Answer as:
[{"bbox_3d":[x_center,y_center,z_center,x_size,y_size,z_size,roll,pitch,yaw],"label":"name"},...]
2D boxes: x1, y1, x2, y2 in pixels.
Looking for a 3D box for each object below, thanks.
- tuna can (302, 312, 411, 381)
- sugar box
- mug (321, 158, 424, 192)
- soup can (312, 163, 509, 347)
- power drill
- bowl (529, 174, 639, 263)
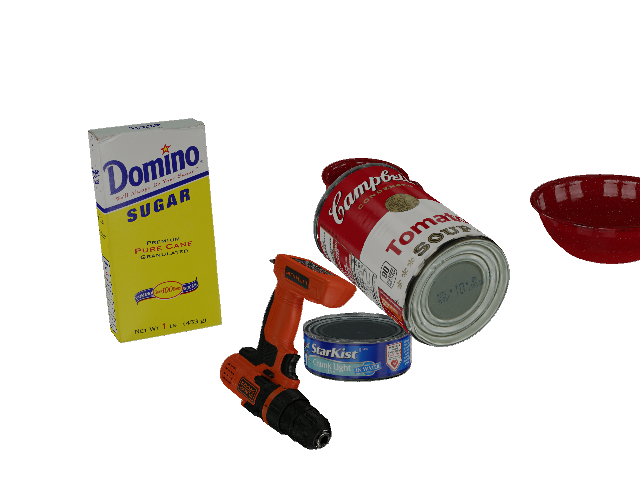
[{"bbox_3d":[0.029,0.083,0.834,0.086,0.034,0.086,-1,10,0],"label":"tuna can"},{"bbox_3d":[-0.138,-0.009,0.897,0.093,0.176,0.048,-10,18,-20],"label":"sugar box"},{"bbox_3d":[0.057,-0.034,1.147,0.117,0.081,0.093,-9,31,-19],"label":"mug"},{"bbox_3d":[0.049,0.007,0.599,0.068,0.068,0.102,0,26,-32],"label":"soup can"},{"bbox_3d":[-0.028,0.122,1.212,0.057,0.188,0.185,15,11,-46],"label":"power drill"},{"bbox_3d":[0.299,-0.018,1.110,0.162,0.055,0.162,-3,23,1],"label":"bowl"}]
